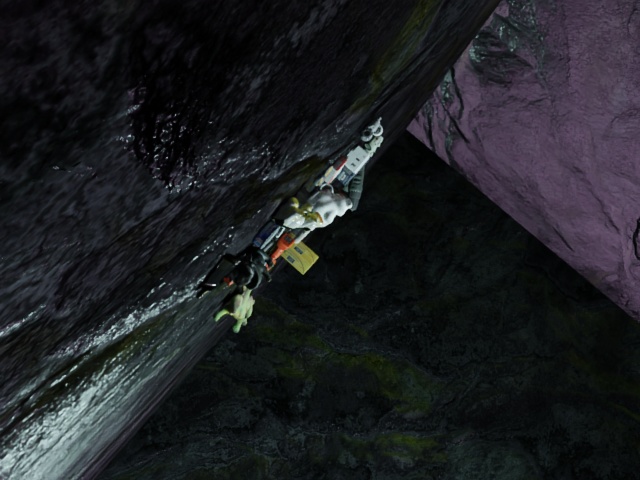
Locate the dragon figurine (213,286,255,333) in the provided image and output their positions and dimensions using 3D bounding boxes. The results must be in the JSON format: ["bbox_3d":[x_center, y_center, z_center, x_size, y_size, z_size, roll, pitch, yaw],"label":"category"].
[{"bbox_3d":[-0.301,0.238,2.129,0.122,0.240,0.414,37,18,2],"label":"dragon figurine"}]

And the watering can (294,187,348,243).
[{"bbox_3d":[0.007,-0.115,2.285,0.104,0.220,0.354,39,34,2],"label":"watering can"}]

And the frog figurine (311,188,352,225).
[{"bbox_3d":[0.034,-0.121,1.864,0.159,0.141,0.120,-5,-35,11],"label":"frog figurine"}]
